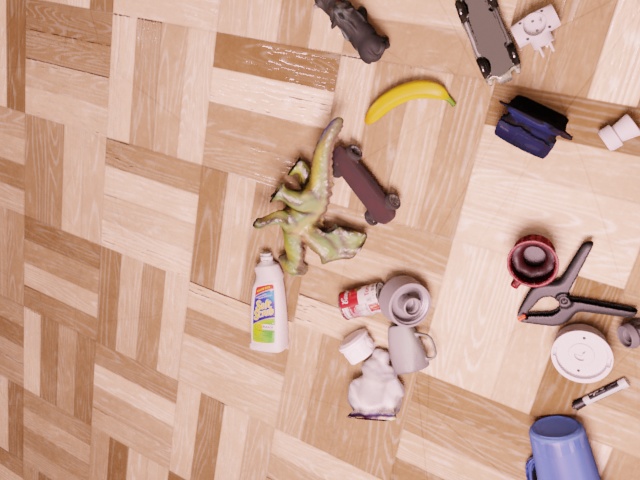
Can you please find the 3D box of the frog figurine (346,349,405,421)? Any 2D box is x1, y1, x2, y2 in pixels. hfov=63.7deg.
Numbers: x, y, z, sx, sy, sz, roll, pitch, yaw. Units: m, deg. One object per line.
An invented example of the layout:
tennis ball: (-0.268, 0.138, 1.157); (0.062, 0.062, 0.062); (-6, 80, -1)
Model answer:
frog figurine: (0.132, 0.343, 1.221); (0.136, 0.121, 0.162); (-13, 61, 35)

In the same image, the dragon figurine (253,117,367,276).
dragon figurine: (0.004, -0.059, 1.175); (0.242, 0.125, 0.403); (40, 123, -6)
